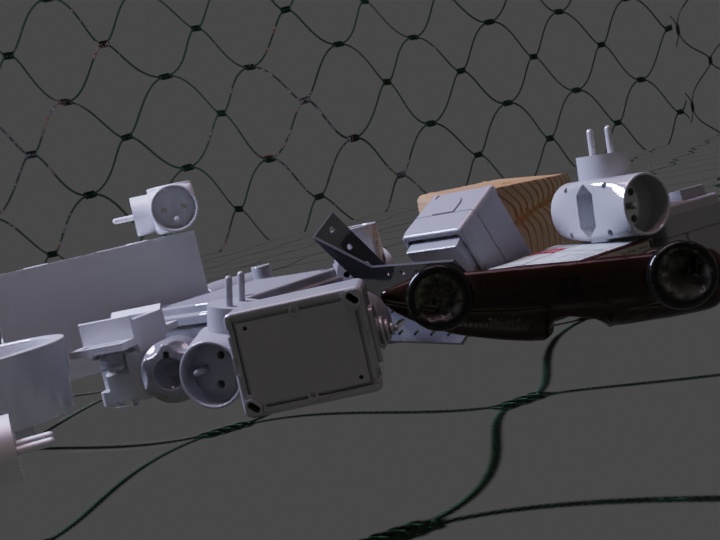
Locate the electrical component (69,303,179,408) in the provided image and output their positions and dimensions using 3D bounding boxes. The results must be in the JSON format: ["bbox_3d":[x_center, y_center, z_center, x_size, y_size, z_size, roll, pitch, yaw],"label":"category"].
[{"bbox_3d":[-0.162,0.061,0.760,0.042,0.063,0.081,-12,4,20],"label":"electrical component"}]

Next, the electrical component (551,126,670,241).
[{"bbox_3d":[0.175,-0.062,0.764,0.043,0.079,0.077,-10,3,-29],"label":"electrical component"}]

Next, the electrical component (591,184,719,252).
[{"bbox_3d":[0.218,-0.027,0.809,0.062,0.061,0.096,-15,6,-28],"label":"electrical component"}]

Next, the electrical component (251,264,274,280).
[{"bbox_3d":[-0.082,0.026,0.964,0.048,0.062,0.048,-13,5,1],"label":"electrical component"}]

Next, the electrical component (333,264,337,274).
[{"bbox_3d":[0.003,-0.010,1.260,0.066,0.048,0.055,-12,13,12],"label":"electrical component"}]

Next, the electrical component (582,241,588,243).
[{"bbox_3d":[0.218,-0.025,0.903,0.062,0.048,0.048,-5,7,12],"label":"electrical component"}]

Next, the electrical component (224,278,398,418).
[{"bbox_3d":[-0.024,0.043,0.634,0.096,0.061,0.061,-12,5,4],"label":"electrical component"}]

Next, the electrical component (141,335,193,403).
[{"bbox_3d":[-0.123,0.066,0.734,0.043,0.043,0.062,-12,3,4],"label":"electrical component"}]

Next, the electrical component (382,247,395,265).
[{"bbox_3d":[0.009,0.000,1.168,0.046,0.040,0.040,-25,11,-38],"label":"electrical component"}]

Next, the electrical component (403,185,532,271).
[{"bbox_3d":[0.086,-0.006,0.813,0.062,0.096,0.061,-7,35,47],"label":"electrical component"}]

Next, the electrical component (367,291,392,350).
[{"bbox_3d":[-0.008,0.040,0.741,0.048,0.048,0.062,-14,-2,-18],"label":"electrical component"}]

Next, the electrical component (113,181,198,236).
[{"bbox_3d":[-0.193,-0.054,1.012,0.079,0.044,0.077,-13,4,-10],"label":"electrical component"}]

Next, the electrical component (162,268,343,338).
[{"bbox_3d":[-0.081,0.041,0.824,0.109,0.056,0.109,-9,6,38],"label":"electrical component"}]

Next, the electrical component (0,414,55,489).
[{"bbox_3d":[-0.197,0.097,0.552,0.079,0.044,0.077,-14,5,-17],"label":"electrical component"}]

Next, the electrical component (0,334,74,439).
[{"bbox_3d":[-0.241,0.085,0.707,0.108,0.060,0.108,-13,5,1],"label":"electrical component"}]

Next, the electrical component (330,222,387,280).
[{"bbox_3d":[0.000,0.000,0.962,0.043,0.077,0.079,-12,5,7],"label":"electrical component"}]

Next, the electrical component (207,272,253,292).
[{"bbox_3d":[-0.147,0.032,1.157,0.079,0.044,0.077,-8,7,45],"label":"electrical component"}]

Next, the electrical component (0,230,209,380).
[{"bbox_3d":[-0.237,0.036,0.992,0.186,0.105,0.060,-14,5,-20],"label":"electrical component"}]

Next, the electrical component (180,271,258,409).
[{"bbox_3d":[-0.081,0.041,0.694,0.044,0.079,0.077,3,10,18],"label":"electrical component"}]
